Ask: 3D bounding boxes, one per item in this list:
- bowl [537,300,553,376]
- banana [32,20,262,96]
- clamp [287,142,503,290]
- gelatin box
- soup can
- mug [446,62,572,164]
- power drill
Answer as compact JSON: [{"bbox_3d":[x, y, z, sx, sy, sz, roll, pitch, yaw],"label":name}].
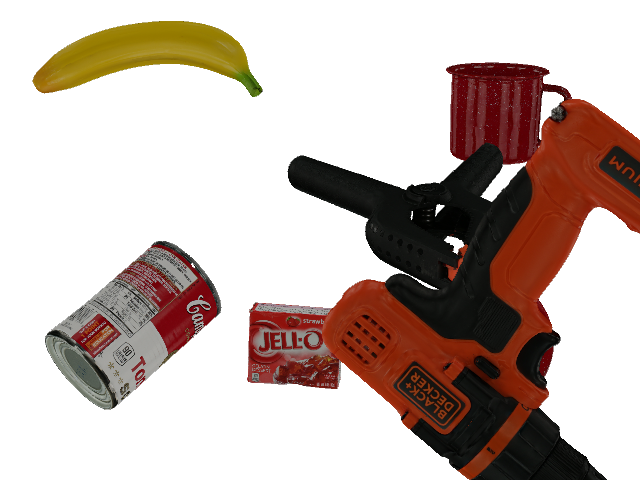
[{"bbox_3d":[0.195,0.107,1.128,0.161,0.162,0.055,0,-3,-35],"label":"bowl"},{"bbox_3d":[-0.150,-0.161,0.935,0.197,0.069,0.037,-1,-33,-4],"label":"banana"},{"bbox_3d":[0.061,-0.020,0.730,0.164,0.036,0.210,-3,25,-2],"label":"clamp"},{"bbox_3d":[-0.024,0.100,1.017,0.089,0.073,0.030,4,13,6],"label":"gelatin box"},{"bbox_3d":[-0.126,0.057,0.724,0.102,0.068,0.069,-43,24,-29],"label":"soup can"},{"bbox_3d":[0.173,-0.116,0.980,0.117,0.081,0.093,4,17,13],"label":"mug"},{"bbox_3d":[0.119,0.040,0.530,0.184,0.188,0.057,39,12,5],"label":"power drill"}]
